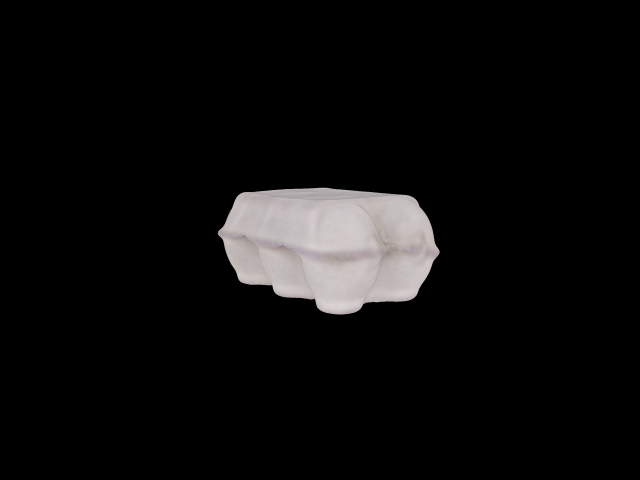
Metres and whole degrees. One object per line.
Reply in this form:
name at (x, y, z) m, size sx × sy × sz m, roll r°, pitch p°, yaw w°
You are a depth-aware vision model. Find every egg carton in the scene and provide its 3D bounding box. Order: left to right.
egg carton at (0.004, 0.001, 0.400) m, size 0.107 × 0.069 × 0.149 m, roll -7°, pitch 11°, yaw -39°
